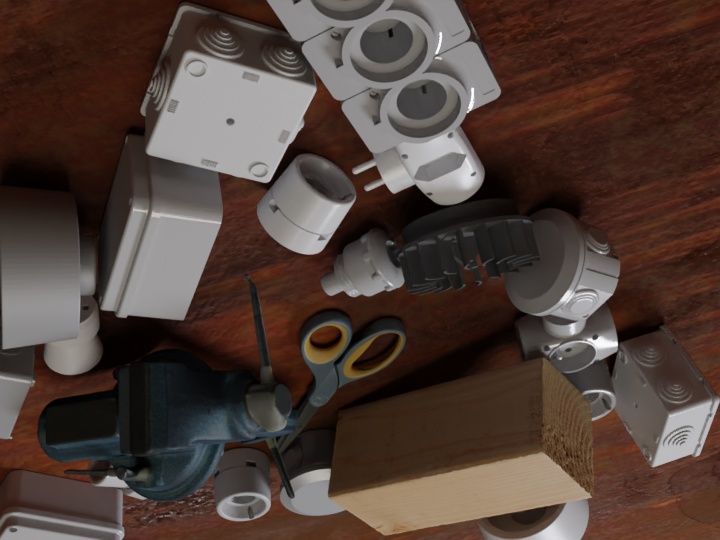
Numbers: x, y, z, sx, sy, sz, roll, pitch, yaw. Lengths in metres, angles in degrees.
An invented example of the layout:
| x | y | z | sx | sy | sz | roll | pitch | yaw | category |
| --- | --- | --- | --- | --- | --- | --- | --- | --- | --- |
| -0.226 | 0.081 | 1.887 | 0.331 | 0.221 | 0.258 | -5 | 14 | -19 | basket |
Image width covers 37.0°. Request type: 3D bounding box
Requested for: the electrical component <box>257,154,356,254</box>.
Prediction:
| x | y | z | sx | sy | sz | roll | pitch | yaw | category |
| --- | --- | --- | --- | --- | --- | --- | --- | --- | --- |
| -0.036 | -0.047 | 0.740 | 0.055 | 0.055 | 0.047 | 19 | 127 | -29 | electrical component |

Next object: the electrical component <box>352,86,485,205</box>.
| x | y | z | sx | sy | sz | roll | pitch | yaw | category |
| --- | --- | --- | --- | --- | --- | --- | --- | --- | --- |
| 0.034 | -0.076 | 0.727 | 0.079 | 0.043 | 0.077 | -24 | 136 | 15 | electrical component |

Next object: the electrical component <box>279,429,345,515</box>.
| x | y | z | sx | sy | sz | roll | pitch | yaw | category |
| --- | --- | --- | --- | --- | --- | --- | --- | --- | --- |
| -0.036 | 0.189 | 0.998 | 0.080 | 0.051 | 0.080 | -6 | 138 | -5 | electrical component |

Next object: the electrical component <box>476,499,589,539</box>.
| x | y | z | sx | sy | sz | roll | pitch | yaw | category |
| --- | --- | --- | --- | --- | --- | --- | --- | --- | --- |
| 0.159 | 0.224 | 1.037 | 0.108 | 0.108 | 0.060 | -22 | 131 | 13 | electrical component |

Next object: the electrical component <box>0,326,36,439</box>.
| x | y | z | sx | sy | sz | roll | pitch | yaw | category |
| --- | --- | --- | --- | --- | --- | --- | --- | --- | --- |
| -0.289 | 0.083 | 0.824 | 0.061 | 0.061 | 0.096 | 13 | 133 | -24 | electrical component |

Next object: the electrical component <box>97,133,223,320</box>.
| x | y | z | sx | sy | sz | roll | pitch | yaw | category |
| --- | --- | --- | --- | --- | --- | --- | --- | --- | --- |
| -0.137 | -0.028 | 0.721 | 0.057 | 0.078 | 0.113 | 7 | 135 | -22 | electrical component |

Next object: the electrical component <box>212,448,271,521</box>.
| x | y | z | sx | sy | sz | roll | pitch | yaw | category |
| --- | --- | --- | --- | --- | --- | --- | --- | --- | --- |
| -0.109 | 0.200 | 0.998 | 0.055 | 0.047 | 0.055 | -6 | 138 | -5 | electrical component |

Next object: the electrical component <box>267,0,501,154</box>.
| x | y | z | sx | sy | sz | roll | pitch | yaw | category |
| --- | --- | --- | --- | --- | --- | --- | --- | --- | --- |
| 0.012 | -0.147 | 0.632 | 0.089 | 0.061 | 0.150 | -24 | 136 | 14 | electrical component |

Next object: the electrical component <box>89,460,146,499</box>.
| x | y | z | sx | sy | sz | roll | pitch | yaw | category |
| --- | --- | --- | --- | --- | --- | --- | --- | --- | --- |
| -0.206 | 0.176 | 0.955 | 0.055 | 0.045 | 0.045 | 28 | 126 | -35 | electrical component |

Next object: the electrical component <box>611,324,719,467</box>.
| x | y | z | sx | sy | sz | roll | pitch | yaw | category |
| --- | --- | --- | --- | --- | --- | --- | --- | --- | --- |
| 0.261 | 0.111 | 0.938 | 0.048 | 0.099 | 0.099 | -16 | 139 | -12 | electrical component |

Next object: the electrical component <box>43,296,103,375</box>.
| x | y | z | sx | sy | sz | roll | pitch | yaw | category |
| --- | --- | --- | --- | --- | --- | --- | --- | --- | --- |
| -0.218 | 0.045 | 0.809 | 0.045 | 0.045 | 0.055 | -2 | 137 | -10 | electrical component |

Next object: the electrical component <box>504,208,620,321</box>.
| x | y | z | sx | sy | sz | roll | pitch | yaw | category |
| --- | --- | --- | --- | --- | --- | --- | --- | --- | --- |
| 0.150 | -0.003 | 0.806 | 0.051 | 0.080 | 0.080 | 14 | 133 | -32 | electrical component |

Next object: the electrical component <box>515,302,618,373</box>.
| x | y | z | sx | sy | sz | roll | pitch | yaw | category |
| --- | --- | --- | --- | --- | --- | --- | --- | --- | --- |
| 0.169 | 0.044 | 0.885 | 0.077 | 0.044 | 0.079 | -13 | 137 | 3 | electrical component |

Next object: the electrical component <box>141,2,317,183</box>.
| x | y | z | sx | sy | sz | roll | pitch | yaw | category |
| --- | --- | --- | --- | --- | --- | --- | --- | --- | --- |
| -0.082 | -0.106 | 0.668 | 0.100 | 0.048 | 0.099 | 12 | 133 | -23 | electrical component |

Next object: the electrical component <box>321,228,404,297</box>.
| x | y | z | sx | sy | sz | roll | pitch | yaw | category |
| --- | --- | --- | --- | --- | --- | --- | --- | --- | --- |
| 0.000 | 0.000 | 0.805 | 0.062 | 0.048 | 0.048 | -25 | 136 | 26 | electrical component |

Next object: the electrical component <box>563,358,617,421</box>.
| x | y | z | sx | sy | sz | roll | pitch | yaw | category |
| --- | --- | --- | --- | --- | --- | --- | --- | --- | --- |
| 0.196 | 0.102 | 0.952 | 0.055 | 0.047 | 0.055 | -6 | 138 | -5 | electrical component |

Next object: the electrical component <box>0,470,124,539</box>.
| x | y | z | sx | sy | sz | roll | pitch | yaw | category |
| --- | --- | --- | --- | --- | --- | --- | --- | --- | --- |
| -0.283 | 0.237 | 0.997 | 0.113 | 0.057 | 0.078 | 18 | 131 | -28 | electrical component |

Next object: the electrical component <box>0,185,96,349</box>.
| x | y | z | sx | sy | sz | roll | pitch | yaw | category |
| --- | --- | --- | --- | --- | --- | --- | --- | --- | --- |
| -0.208 | -0.003 | 0.717 | 0.060 | 0.108 | 0.108 | -1 | 138 | -19 | electrical component |
